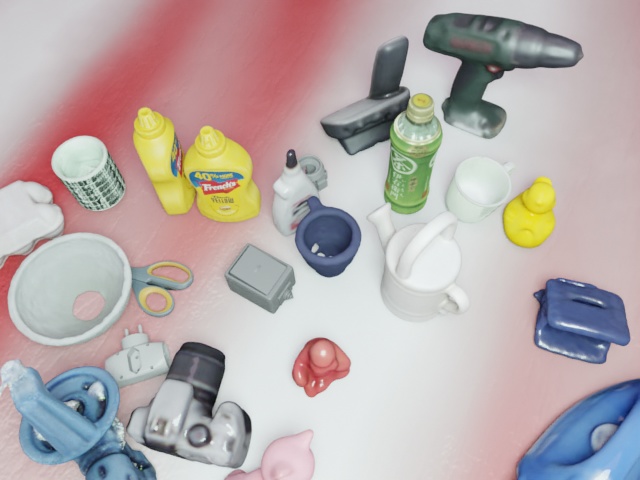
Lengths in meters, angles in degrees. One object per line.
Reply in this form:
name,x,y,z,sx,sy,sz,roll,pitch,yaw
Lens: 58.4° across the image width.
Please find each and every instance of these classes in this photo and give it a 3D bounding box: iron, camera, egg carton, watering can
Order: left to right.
egg carton,-0.470,-0.023,0.867,0.150,0.069,0.107,-33,65,-15
camera,-0.153,0.201,0.717,0.143,0.101,0.137,11,62,8
watering can,0.128,0.024,0.753,0.172,0.194,0.101,25,65,15
iron,0.341,0.233,0.661,0.259,0.141,0.118,-41,67,-19

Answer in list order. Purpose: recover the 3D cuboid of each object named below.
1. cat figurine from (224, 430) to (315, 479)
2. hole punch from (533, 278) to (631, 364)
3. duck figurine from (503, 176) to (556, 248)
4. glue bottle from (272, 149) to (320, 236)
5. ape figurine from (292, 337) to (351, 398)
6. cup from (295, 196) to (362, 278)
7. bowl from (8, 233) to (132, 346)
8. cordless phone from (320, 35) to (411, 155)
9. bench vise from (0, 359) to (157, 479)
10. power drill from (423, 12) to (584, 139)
cat figurine,-0.056,0.274,0.664,0.128,0.118,0.067,-22,63,-10
hole punch,0.347,0.098,0.764,0.108,0.091,0.101,14,63,9
duck figurine,0.317,-0.046,0.847,0.077,0.086,0.105,20,64,12
glue bottle,-0.037,-0.073,0.823,0.078,0.173,0.037,-39,67,-18
ape figurine,0.002,0.157,0.742,0.077,0.092,0.076,3,61,4
cup,0.008,0.003,0.825,0.092,0.095,0.117,-19,62,-8
bowl,-0.338,0.077,0.805,0.167,0.075,0.167,-1,61,1
cordless phone,0.074,-0.235,0.902,0.148,0.185,0.094,-30,64,-14
bench vise,-0.263,0.212,0.646,0.207,0.220,0.122,30,66,17
power drill,0.267,-0.259,0.896,0.229,0.208,0.076,25,65,15
